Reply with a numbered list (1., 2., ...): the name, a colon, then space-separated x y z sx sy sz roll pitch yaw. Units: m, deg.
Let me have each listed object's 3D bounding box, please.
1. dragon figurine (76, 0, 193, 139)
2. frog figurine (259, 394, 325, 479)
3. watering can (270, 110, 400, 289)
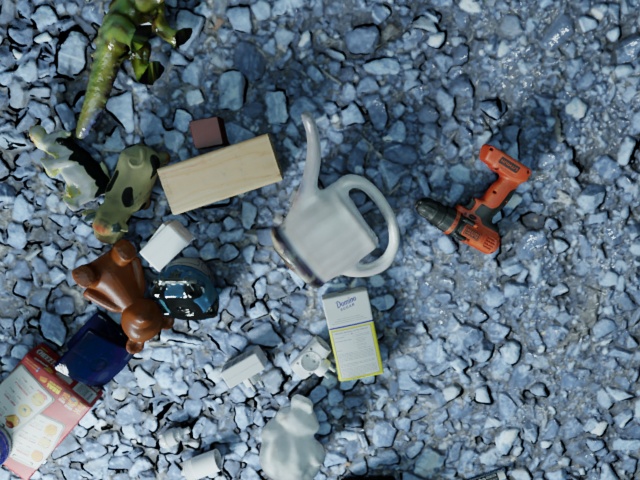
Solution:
1. dragon figurine: -0.377 -0.406 0.920 0.244 0.122 0.409 43 94 10
2. frog figurine: -0.048 0.400 1.026 0.138 0.124 0.157 31 110 13
3. watering can: 0.003 -0.048 0.952 0.224 0.105 0.343 -37 113 4
